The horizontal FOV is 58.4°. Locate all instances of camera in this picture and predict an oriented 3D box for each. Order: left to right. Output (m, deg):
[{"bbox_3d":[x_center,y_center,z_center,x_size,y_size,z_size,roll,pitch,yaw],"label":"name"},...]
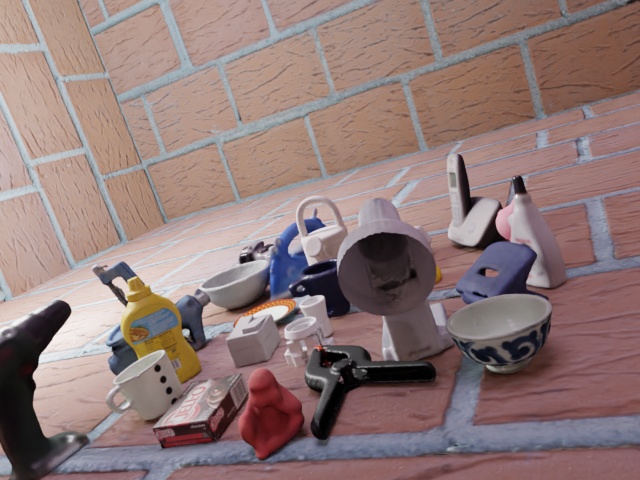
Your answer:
[{"bbox_3d":[-0.130,0.046,1.429,0.142,0.101,0.137,-12,14,27],"label":"camera"}]

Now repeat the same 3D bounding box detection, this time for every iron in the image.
[{"bbox_3d":[-0.050,0.028,1.289,0.118,0.141,0.259,-9,15,36],"label":"iron"}]

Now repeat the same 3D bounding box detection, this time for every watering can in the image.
[{"bbox_3d":[0.013,0.004,1.177,0.101,0.194,0.172,-20,12,-4],"label":"watering can"}]

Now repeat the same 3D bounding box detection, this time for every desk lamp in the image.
[{"bbox_3d":[0.099,0.055,0.768,0.118,0.214,0.203,-16,12,10],"label":"desk lamp"}]

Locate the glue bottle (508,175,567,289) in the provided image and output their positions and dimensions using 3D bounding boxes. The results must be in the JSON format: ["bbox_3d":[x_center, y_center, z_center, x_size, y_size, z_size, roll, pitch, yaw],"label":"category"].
[{"bbox_3d":[0.313,-0.014,0.855,0.037,0.173,0.078,-24,13,-24],"label":"glue bottle"}]

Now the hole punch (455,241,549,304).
[{"bbox_3d":[0.252,0.060,0.812,0.101,0.091,0.108,-22,13,-17],"label":"hole punch"}]

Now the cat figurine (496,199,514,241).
[{"bbox_3d":[0.331,-0.013,0.955,0.067,0.118,0.128,-15,13,18],"label":"cat figurine"}]

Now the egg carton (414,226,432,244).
[{"bbox_3d":[0.159,0.023,1.172,0.107,0.069,0.151,-8,16,42],"label":"egg carton"}]

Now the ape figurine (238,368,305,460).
[{"bbox_3d":[-0.061,0.195,0.673,0.077,0.092,0.076,-15,12,15],"label":"ape figurine"}]

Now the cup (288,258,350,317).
[{"bbox_3d":[0.007,0.095,1.016,0.118,0.095,0.091,-24,13,-25],"label":"cup"}]

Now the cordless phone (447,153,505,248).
[{"bbox_3d":[0.300,-0.081,1.148,0.094,0.185,0.147,-21,12,-12],"label":"cordless phone"}]

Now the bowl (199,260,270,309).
[{"bbox_3d":[-0.181,0.109,1.285,0.167,0.075,0.167,-18,12,4],"label":"bowl"}]

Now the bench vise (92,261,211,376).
[{"bbox_3d":[-0.324,0.125,1.079,0.208,0.220,0.121,-28,15,-36],"label":"bench vise"}]

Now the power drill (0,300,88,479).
[{"bbox_3d":[-0.420,0.222,0.817,0.075,0.208,0.230,-10,14,33],"label":"power drill"}]

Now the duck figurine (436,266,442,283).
[{"bbox_3d":[0.160,0.043,1.039,0.104,0.086,0.077,-17,12,9],"label":"duck figurine"}]
